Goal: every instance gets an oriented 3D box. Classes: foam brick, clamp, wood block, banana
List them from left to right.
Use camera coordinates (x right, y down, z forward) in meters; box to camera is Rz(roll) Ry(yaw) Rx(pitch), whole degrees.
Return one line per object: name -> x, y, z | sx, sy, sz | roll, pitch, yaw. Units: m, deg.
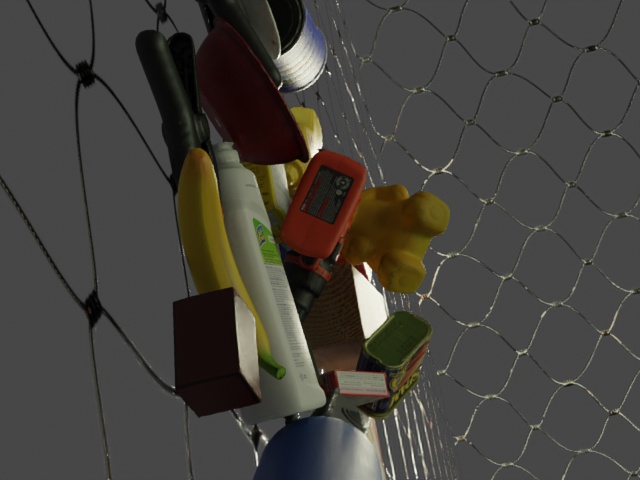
clamp -> -0.113, -0.100, 0.905 | 0.120, 0.039, 0.171 | -62, 143, -68
clamp -> -0.104, -0.244, 1.050 | 0.165, 0.036, 0.210 | 46, -16, 51
foam brick -> -0.078, 0.084, 0.805 | 0.053, 0.051, 0.078 | 64, 15, -52
banana -> -0.079, 0.020, 0.870 | 0.037, 0.070, 0.198 | -32, 106, -43
wood block -> 0.023, 0.100, 1.289 | 0.206, 0.090, 0.091 | 45, 33, -71

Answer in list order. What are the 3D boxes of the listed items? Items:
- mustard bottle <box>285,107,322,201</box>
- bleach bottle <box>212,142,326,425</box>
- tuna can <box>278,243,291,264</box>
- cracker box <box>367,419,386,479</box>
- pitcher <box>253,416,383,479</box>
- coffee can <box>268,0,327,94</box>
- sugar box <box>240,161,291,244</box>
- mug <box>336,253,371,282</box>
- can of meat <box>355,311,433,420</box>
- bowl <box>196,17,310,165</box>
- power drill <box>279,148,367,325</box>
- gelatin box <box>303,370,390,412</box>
mustard bottle -> -0.033, -0.102, 1.338 | 0.191, 0.058, 0.096 | -74, 170, -71
bleach bottle -> -0.060, 0.036, 0.962 | 0.102, 0.068, 0.251 | 27, 48, -77
tuna can -> -0.025, 0.015, 1.309 | 0.086, 0.034, 0.086 | -13, 90, -81
cracker box -> 0.031, 0.282, 1.153 | 0.213, 0.072, 0.164 | 24, 54, -81
pitcher -> -0.005, 0.240, 0.831 | 0.145, 0.149, 0.243 | 40, 11, -6
coffee can -> -0.053, -0.244, 1.282 | 0.140, 0.103, 0.103 | 34, 43, -77
sugar box -> -0.068, -0.091, 1.158 | 0.093, 0.048, 0.176 | 58, 18, -66
mug -> 0.020, 0.032, 1.411 | 0.117, 0.081, 0.093 | -83, 158, -65
can of meat -> 0.080, 0.139, 1.211 | 0.101, 0.057, 0.084 | -40, 151, -45
bowl -> -0.076, -0.128, 1.011 | 0.162, 0.055, 0.162 | 55, -7, 9
power drill -> -0.007, 0.001, 1.068 | 0.188, 0.057, 0.184 | 103, 9, -76
gelatin box -> 0.019, 0.161, 1.137 | 0.089, 0.073, 0.030 | 10, 63, -48
